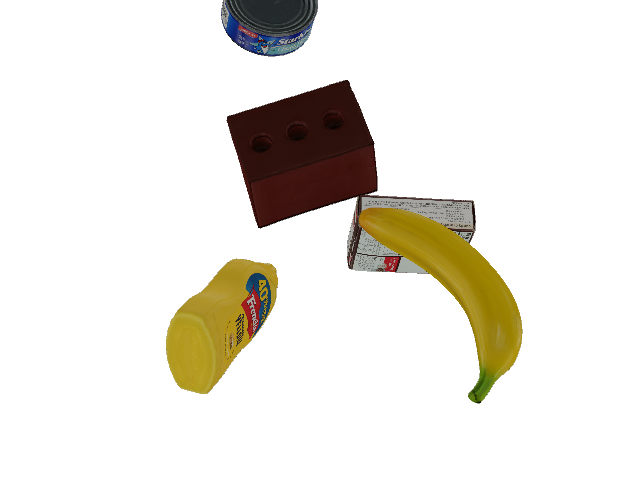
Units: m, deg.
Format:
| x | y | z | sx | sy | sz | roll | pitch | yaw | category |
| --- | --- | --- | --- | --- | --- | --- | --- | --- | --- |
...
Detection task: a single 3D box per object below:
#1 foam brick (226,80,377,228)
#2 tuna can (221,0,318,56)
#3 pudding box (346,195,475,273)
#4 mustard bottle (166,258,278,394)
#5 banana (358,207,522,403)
| x | y | z | sx | sy | sz | roll | pitch | yaw | category |
| --- | --- | --- | --- | --- | --- | --- | --- | --- | --- |
| -0.011 | -0.051 | 0.637 | 0.078 | 0.053 | 0.051 | -18 | -30 | -3 | foam brick |
| -0.047 | -0.209 | 0.970 | 0.086 | 0.086 | 0.034 | 0 | -29 | -13 | tuna can |
| 0.085 | -0.005 | 1.023 | 0.113 | 0.039 | 0.090 | 1 | -30 | -5 | pudding box |
| -0.094 | 0.074 | 1.130 | 0.058 | 0.096 | 0.191 | 10 | 29 | 19 | mustard bottle |
| 0.099 | 0.032 | 0.812 | 0.069 | 0.037 | 0.198 | -17 | 48 | -17 | banana |
